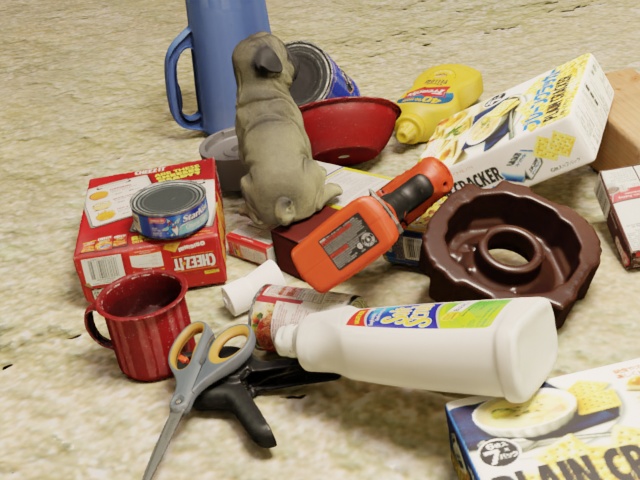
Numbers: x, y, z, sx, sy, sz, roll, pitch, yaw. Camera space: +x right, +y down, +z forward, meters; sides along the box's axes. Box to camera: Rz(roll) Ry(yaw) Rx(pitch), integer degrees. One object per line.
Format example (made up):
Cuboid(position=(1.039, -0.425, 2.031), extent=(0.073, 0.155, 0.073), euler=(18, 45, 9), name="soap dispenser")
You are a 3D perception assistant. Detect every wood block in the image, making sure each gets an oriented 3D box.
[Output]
Cuboid(position=(0.373, -0.121, 1.259), extent=(0.090, 0.091, 0.206), euler=(-13, 29, -5), name="wood block")

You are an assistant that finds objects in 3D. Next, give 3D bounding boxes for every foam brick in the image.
Cuboid(position=(-0.008, 0.001, 1.204), extent=(0.078, 0.051, 0.053), euler=(-30, 33, -30), name="foam brick")

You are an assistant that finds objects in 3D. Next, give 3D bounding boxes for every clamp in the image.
Cuboid(position=(-0.075, 0.141, 0.994), extent=(0.172, 0.039, 0.120), euler=(1, 26, 30), name="clamp")

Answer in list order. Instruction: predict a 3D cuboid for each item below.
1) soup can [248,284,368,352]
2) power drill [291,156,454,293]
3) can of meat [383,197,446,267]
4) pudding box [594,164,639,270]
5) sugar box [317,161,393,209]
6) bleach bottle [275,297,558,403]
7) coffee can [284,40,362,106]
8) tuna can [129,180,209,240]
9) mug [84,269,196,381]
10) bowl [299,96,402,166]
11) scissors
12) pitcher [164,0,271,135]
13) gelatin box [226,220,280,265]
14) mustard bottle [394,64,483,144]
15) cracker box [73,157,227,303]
Cuboid(position=(-0.010, 0.082, 1.046), extent=(0.102, 0.068, 0.068), euler=(6, 33, 26), name="soup can")
Cuboid(position=(0.039, -0.008, 1.068), extent=(0.185, 0.057, 0.187), euler=(-39, 0, 24), name="power drill")
Cuboid(position=(0.126, -0.009, 1.175), extent=(0.084, 0.057, 0.101), euler=(10, 35, 35), name="can of meat")
Cuboid(position=(0.349, -0.029, 1.119), extent=(0.090, 0.039, 0.113), euler=(-10, 56, -2), name="pudding box")
Cuboid(position=(0.020, -0.049, 1.293), extent=(0.177, 0.048, 0.093), euler=(15, 37, 43), name="sugar box")
Cuboid(position=(0.068, 0.090, 0.912), extent=(0.251, 0.068, 0.102), euler=(-3, 16, 32), name="bleach bottle")
Cuboid(position=(-0.010, -0.199, 1.442), extent=(0.103, 0.103, 0.140), euler=(1, -9, 19), name="coffee can")
Cuboid(position=(-0.167, -0.034, 1.187), extent=(0.086, 0.034, 0.086), euler=(-5, 29, 3), name="tuna can")
Cuboid(position=(-0.182, 0.088, 1.076), extent=(0.117, 0.081, 0.093), euler=(-2, 30, 14), name="mug")
Cuboid(position=(0.028, -0.134, 1.381), extent=(0.162, 0.055, 0.162), euler=(-5, -11, -1), name="bowl")
Cuboid(position=(-0.107, 0.140, 0.965), extent=(0.096, 0.016, 0.201), euler=(-17, 34, 12), name="scissors")
Cuboid(position=(-0.136, -0.272, 1.530), extent=(0.145, 0.243, 0.149), euler=(11, 39, 23), name="pitcher")
Cuboid(position=(-0.053, -0.005, 1.253), extent=(0.073, 0.030, 0.089), euler=(18, 39, 42), name="gelatin box")
Cuboid(position=(0.150, -0.182, 1.472), extent=(0.096, 0.058, 0.191), euler=(7, 34, 28), name="mustard bottle")
Cuboid(position=(-0.197, -0.014, 1.274), extent=(0.164, 0.072, 0.214), euler=(-10, 28, -1), name="cracker box")
